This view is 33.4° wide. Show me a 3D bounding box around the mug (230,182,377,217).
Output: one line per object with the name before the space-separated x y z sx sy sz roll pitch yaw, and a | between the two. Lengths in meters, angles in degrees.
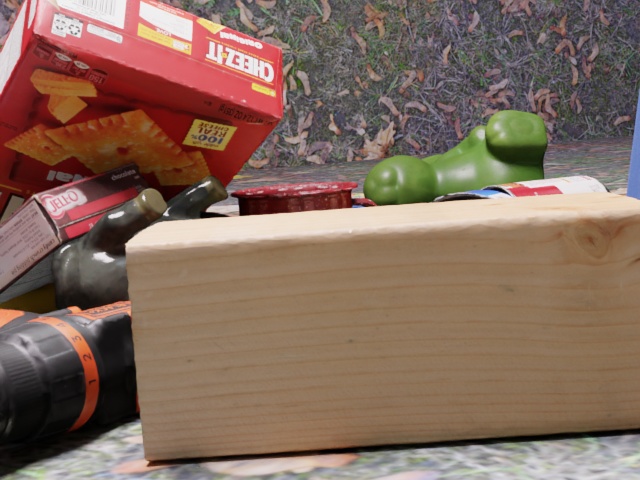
mug | -0.005 0.001 0.780 0.117 0.081 0.093 -8 8 -27

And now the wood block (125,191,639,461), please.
wood block | 0.030 0.032 0.457 0.206 0.091 0.090 -4 7 1

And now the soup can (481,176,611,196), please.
soup can | 0.180 -0.015 0.859 0.102 0.068 0.069 -8 8 -31

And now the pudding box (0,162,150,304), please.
pudding box | -0.170 -0.001 0.680 0.114 0.039 0.089 -34 -5 36

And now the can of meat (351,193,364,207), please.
can of meat | -0.005 -0.019 1.069 0.083 0.057 0.102 -5 7 -29

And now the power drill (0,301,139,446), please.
power drill | -0.172 0.059 0.514 0.188 0.057 0.184 2 5 29

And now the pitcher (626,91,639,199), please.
pitcher | 0.226 -0.071 0.551 0.144 0.243 0.149 -3 11 -26

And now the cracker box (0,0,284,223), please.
cracker box | -0.145 -0.069 0.721 0.164 0.072 0.214 17 -39 -25

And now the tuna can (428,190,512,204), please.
tuna can | 0.086 0.015 0.587 0.086 0.086 0.033 0 7 30

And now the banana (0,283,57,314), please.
banana | -0.200 0.031 0.772 0.070 0.037 0.197 32 20 22
